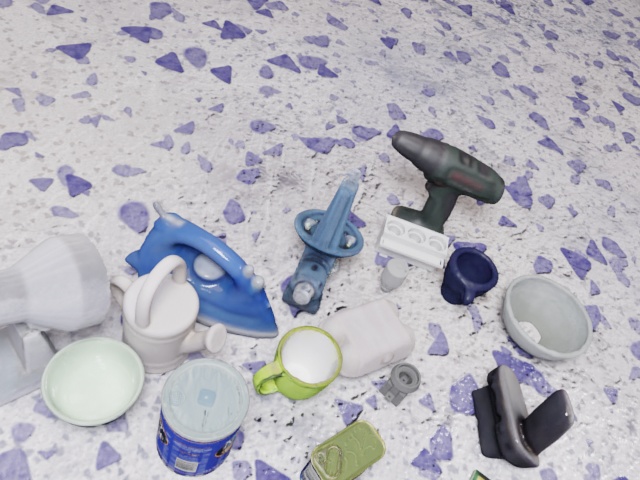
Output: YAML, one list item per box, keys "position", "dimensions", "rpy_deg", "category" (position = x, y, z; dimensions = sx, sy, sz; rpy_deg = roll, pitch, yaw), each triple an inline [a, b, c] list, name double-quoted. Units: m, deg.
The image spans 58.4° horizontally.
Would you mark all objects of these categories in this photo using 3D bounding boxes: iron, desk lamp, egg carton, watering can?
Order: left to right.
- position: [-0.366, 0.101, 0.696]
  dimensions: [0.204, 0.213, 0.117]
  rpy_deg: [-26, 64, -34]
  category: "desk lamp"
- position: [-0.206, 0.096, 0.770]
  dimensions: [0.173, 0.194, 0.101]
  rpy_deg: [14, 49, -8]
  category: "watering can"
- position: [-0.159, 0.045, 0.863]
  dimensions: [0.258, 0.141, 0.119]
  rpy_deg: [30, 49, 6]
  category: "iron"
- position: [0.075, 0.155, 0.905]
  dimensions: [0.151, 0.069, 0.107]
  rpy_deg: [-17, 60, -30]
  category: "egg carton"

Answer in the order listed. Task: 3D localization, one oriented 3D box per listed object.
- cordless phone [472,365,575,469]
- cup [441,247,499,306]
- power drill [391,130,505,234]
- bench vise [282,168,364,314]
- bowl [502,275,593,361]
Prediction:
- position: [0.309, 0.241, 0.842]
  dimensions: [0.094, 0.185, 0.147]
  rpy_deg: [6, 51, -15]
  category: "cordless phone"
- position: [0.252, 0.083, 1.009]
  dimensions: [0.091, 0.095, 0.118]
  rpy_deg: [22, 49, -1]
  category: "cup"
- position: [0.209, -0.092, 1.059]
  dimensions: [0.230, 0.208, 0.075]
  rpy_deg: [14, 49, -8]
  category: "power drill"
- position: [0.020, 0.005, 0.906]
  dimensions: [0.122, 0.219, 0.207]
  rpy_deg: [10, 50, -12]
  category: "bench vise"
- position: [0.390, 0.149, 1.018]
  dimensions: [0.168, 0.074, 0.167]
  rpy_deg: [10, 50, -12]
  category: "bowl"
